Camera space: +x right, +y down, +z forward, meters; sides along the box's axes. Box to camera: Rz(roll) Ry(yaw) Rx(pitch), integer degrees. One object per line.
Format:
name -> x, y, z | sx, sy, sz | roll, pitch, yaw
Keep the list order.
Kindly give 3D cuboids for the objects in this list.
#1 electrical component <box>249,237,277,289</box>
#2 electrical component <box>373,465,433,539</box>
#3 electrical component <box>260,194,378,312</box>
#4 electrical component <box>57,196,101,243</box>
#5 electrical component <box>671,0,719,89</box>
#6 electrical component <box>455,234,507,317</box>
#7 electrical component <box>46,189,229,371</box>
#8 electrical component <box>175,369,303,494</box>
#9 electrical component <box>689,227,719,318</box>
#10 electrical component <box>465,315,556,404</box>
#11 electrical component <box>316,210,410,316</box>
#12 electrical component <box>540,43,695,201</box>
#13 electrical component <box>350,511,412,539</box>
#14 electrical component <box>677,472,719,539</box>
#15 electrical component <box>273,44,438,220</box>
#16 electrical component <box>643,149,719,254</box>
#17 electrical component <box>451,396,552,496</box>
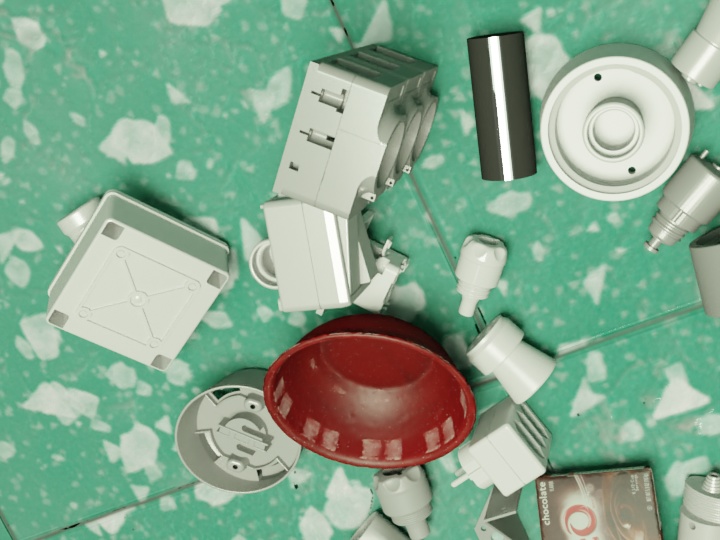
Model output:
electrical component -> -0.060, -0.010, 0.838 | 0.040, 0.046, 0.040 | 4, 107, 14
electrical component -> 0.039, 0.188, 0.872 | 0.043, 0.043, 0.062 | -16, 103, 19
electrical component -> -0.028, -0.024, 0.770 | 0.061, 0.062, 0.096 | -5, 104, 17
electrical component -> -0.218, -0.031, 0.879 | 0.040, 0.040, 0.046 | -28, 103, 21
electrical component -> 0.240, -0.155, 0.718 | 0.044, 0.044, 0.065 | 34, 116, 3
electrical component -> 0.088, 0.006, 0.810 | 0.035, 0.035, 0.061 | 18, 112, 9
electrical component -> -0.175, 0.009, 0.848 | 0.109, 0.056, 0.108 | 27, 113, -24
electrical component -> -0.093, 0.131, 0.879 | 0.099, 0.064, 0.099 | 4, 107, 14
electrical component -> 0.273, -0.016, 0.717 | 0.108, 0.108, 0.060 | -20, 94, 20
electrical component -> 0.114, 0.067, 0.815 | 0.055, 0.045, 0.045 | 42, 112, 1
electrical component -> 0.000, 0.000, 0.827 | 0.064, 0.042, 0.081 | 27, 111, 7
electrical component -> 0.175, -0.099, 0.741 | 0.108, 0.060, 0.108 | 4, 107, 14
electrical component -> 0.019, 0.254, 0.897 | 0.077, 0.043, 0.079 | 40, 111, 1
electrical component -> 0.264, 0.191, 0.812 | 0.043, 0.043, 0.081 | 5, 106, 14
electrical component -> 0.005, -0.098, 0.739 | 0.062, 0.150, 0.089 | 22, 110, 9
electrical component -> 0.228, -0.045, 0.753 | 0.040, 0.040, 0.078 | 37, 112, 2
electrical component -> 0.102, 0.143, 0.829 | 0.077, 0.065, 0.047 | -38, 94, 21
